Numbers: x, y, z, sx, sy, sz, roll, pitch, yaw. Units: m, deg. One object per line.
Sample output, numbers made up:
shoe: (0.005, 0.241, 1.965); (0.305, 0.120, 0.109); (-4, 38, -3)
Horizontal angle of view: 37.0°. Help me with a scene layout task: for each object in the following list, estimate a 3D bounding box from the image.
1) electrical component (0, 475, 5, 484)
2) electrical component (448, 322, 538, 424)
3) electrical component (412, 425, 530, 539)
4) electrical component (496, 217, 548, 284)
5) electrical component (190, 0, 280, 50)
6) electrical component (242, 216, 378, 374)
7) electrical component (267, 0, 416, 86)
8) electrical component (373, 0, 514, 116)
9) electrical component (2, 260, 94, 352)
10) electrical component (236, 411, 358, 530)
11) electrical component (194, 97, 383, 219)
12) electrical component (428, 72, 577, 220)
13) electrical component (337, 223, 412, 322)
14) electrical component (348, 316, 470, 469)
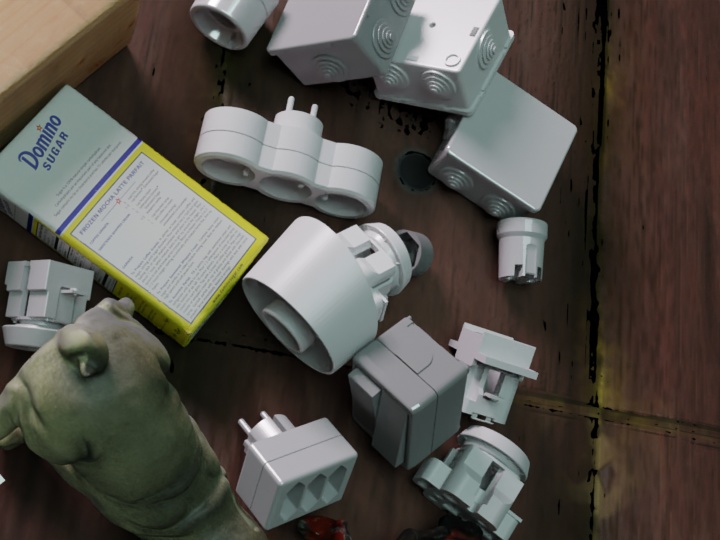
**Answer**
electrical component: (-0.285, 0.137, 0.633); (0.121, 0.063, 0.078); (-41, 91, -26)
electrical component: (0.092, 0.077, 0.790); (0.042, 0.081, 0.063); (19, 91, -14)
electrical component: (0.086, 0.149, 0.771); (0.078, 0.058, 0.057); (39, 68, -6)
electrical component: (0.127, -0.015, 0.847); (0.040, 0.040, 0.046); (8, 78, -18)
electrical component: (-0.096, -0.200, 0.812); (0.055, 0.055, 0.047); (31, 69, -9)
electrical component: (-0.033, 0.021, 0.744); (0.064, 0.099, 0.099); (-44, 92, -20)
electrical component: (-0.011, -0.190, 0.818); (0.048, 0.100, 0.099); (43, 59, -43)
electrical component: (0.062, -0.175, 0.842); (0.100, 0.048, 0.099); (16, 63, 27)
electrical component: (-0.206, 0.025, 0.702); (0.048, 0.066, 0.055); (20, 73, -51)
electrical component: (-0.054, 0.124, 0.729); (0.066, 0.047, 0.077); (-14, 46, -38)
electrical component: (-0.049, -0.093, 0.797); (0.138, 0.052, 0.073); (16, 69, -16)
electrical component: (0.112, -0.096, 0.860); (0.100, 0.048, 0.099); (32, 66, -9)
electrical component: (0.000, 0.000, 0.782); (0.057, 0.058, 0.078); (-27, 60, -30)
electrical component: (0.031, 0.092, 0.752); (0.061, 0.096, 0.062); (-35, 59, -26)
